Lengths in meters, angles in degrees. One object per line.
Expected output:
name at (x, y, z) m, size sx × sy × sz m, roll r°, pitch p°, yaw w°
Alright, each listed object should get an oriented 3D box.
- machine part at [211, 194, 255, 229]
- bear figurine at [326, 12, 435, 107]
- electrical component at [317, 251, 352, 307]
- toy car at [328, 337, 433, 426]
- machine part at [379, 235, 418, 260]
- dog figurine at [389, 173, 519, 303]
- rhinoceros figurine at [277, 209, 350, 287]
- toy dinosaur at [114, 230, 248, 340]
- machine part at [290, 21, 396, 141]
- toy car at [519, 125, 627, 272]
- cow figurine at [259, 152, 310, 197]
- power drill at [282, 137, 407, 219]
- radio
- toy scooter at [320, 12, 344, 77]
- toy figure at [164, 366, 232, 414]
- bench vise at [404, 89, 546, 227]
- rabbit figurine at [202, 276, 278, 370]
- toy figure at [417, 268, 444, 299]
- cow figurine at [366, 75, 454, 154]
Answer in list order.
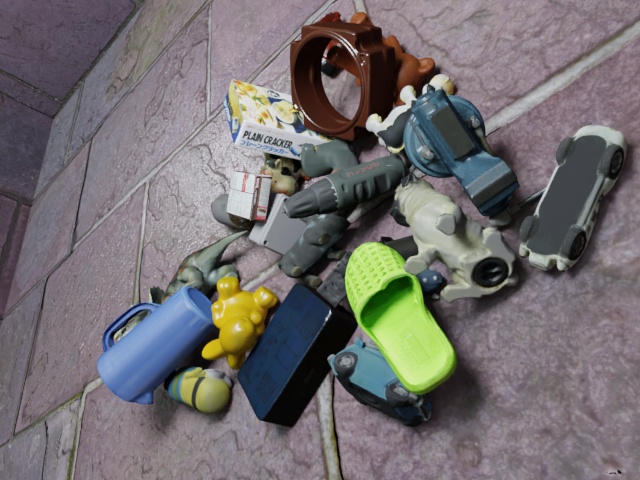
machine part at (-0.193, -0.067, 1.221) m, size 0.079 × 0.079 × 0.243 m, roll -66°, pitch 23°, yaw -4°
bear figurine at (0.117, -0.342, 1.034) m, size 0.120 × 0.132 × 0.196 m, roll -52°, pitch 34°, yaw 14°
electrical component at (0.043, 0.061, 0.935) m, size 0.075 × 0.048 × 0.119 m, roll -51°, pitch -4°, yaw 17°
toy car at (0.098, 0.189, 0.778) m, size 0.162 × 0.109 × 0.103 m, roll 14°, pitch 57°, yaw 42°
machine part at (0.134, 0.020, 0.881) m, size 0.139 × 0.039 × 0.084 m, roll -20°, pitch 50°, yaw 42°
dog figurine at (0.193, -0.014, 0.784) m, size 0.121 × 0.172 × 0.191 m, roll -47°, pitch 18°, yaw 23°
rhinoceros figurine at (-0.002, -0.003, 1.018) m, size 0.190 × 0.073 × 0.112 m, roll -54°, pitch 36°, yaw 7°
toy dinosaur at (-0.304, 0.104, 1.259) m, size 0.404 × 0.131 × 0.192 m, roll -50°, pitch 41°, yaw 6°
machine part at (0.037, -0.299, 1.011) m, size 0.201 × 0.087 × 0.201 m, roll 25°, pitch 127°, yaw 37°
toy car at (0.328, -0.054, 0.697) m, size 0.074 × 0.056 × 0.201 m, roll 25°, pitch 89°, yaw 44°
cow figurine at (-0.085, -0.159, 1.150) m, size 0.085 × 0.127 × 0.195 m, roll -39°, pitch 42°, yaw 31°
power drill at (0.024, -0.118, 0.974) m, size 0.232 × 0.085 × 0.207 m, roll -17°, pitch 24°, yaw -8°
radio at (-0.046, 0.197, 0.952) m, size 0.229 × 0.073 × 0.131 m, roll -57°, pitch 39°, yaw 5°
toy scooter at (0.019, -0.463, 1.251) m, size 0.135 × 0.075 × 0.184 m, roll -51°, pitch 36°, yaw 12°
toy figure at (-0.254, 0.308, 1.111) m, size 0.180 × 0.082 × 0.089 m, roll -10°, pitch 73°, yaw 40°
bench vise at (0.208, -0.127, 0.804) m, size 0.129 × 0.223 × 0.241 m, roll -47°, pitch 11°, yaw 10°
rabbit figurine at (-0.163, 0.164, 1.024) m, size 0.162 × 0.122 × 0.173 m, roll -61°, pitch 16°, yaw 7°
toy figure at (0.121, 0.085, 0.846) m, size 0.154 × 0.058 × 0.064 m, roll -28°, pitch 96°, yaw 35°
cow figurine at (0.170, -0.218, 0.926) m, size 0.167 × 0.068 × 0.098 m, roll -38°, pitch 34°, yaw 6°
